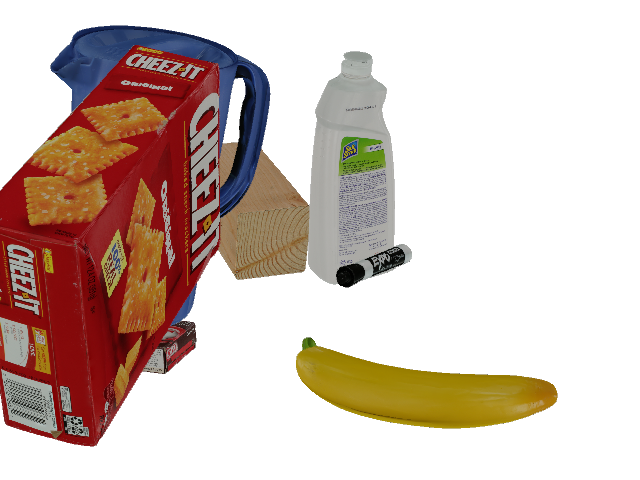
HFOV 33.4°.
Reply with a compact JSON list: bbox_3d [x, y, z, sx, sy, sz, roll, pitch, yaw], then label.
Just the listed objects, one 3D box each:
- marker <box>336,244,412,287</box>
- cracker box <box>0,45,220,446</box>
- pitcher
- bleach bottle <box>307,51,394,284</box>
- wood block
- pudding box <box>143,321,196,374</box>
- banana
[{"bbox_3d":[0.048,0.022,0.952,0.020,0.020,0.120,0,9,30],"label":"marker"},{"bbox_3d":[-0.129,-0.002,0.682,0.072,0.164,0.213,14,39,11],"label":"cracker box"},{"bbox_3d":[-0.139,-0.052,0.902,0.149,0.243,0.145,13,24,9],"label":"pitcher"},{"bbox_3d":[0.040,-0.079,1.143,0.102,0.251,0.068,-14,33,-28],"label":"bleach bottle"},{"bbox_3d":[-0.092,-0.042,1.325,0.090,0.090,0.206,-6,29,-21],"label":"wood block"},{"bbox_3d":[-0.216,0.121,1.264,0.114,0.039,0.090,3,14,16],"label":"pudding box"},{"bbox_3d":[0.058,0.097,0.731,0.198,0.037,0.069,10,35,28],"label":"banana"}]
